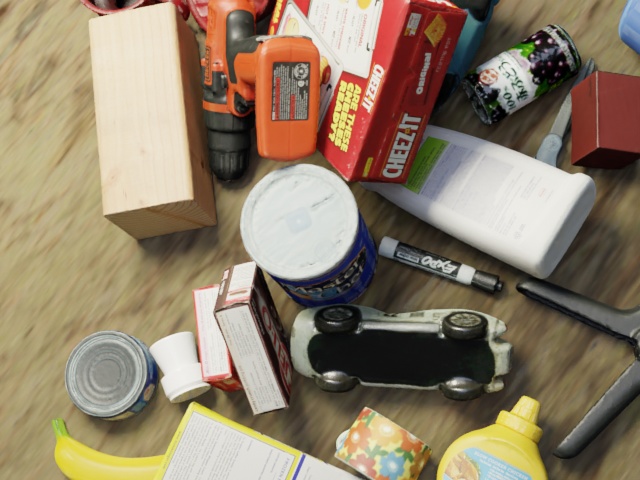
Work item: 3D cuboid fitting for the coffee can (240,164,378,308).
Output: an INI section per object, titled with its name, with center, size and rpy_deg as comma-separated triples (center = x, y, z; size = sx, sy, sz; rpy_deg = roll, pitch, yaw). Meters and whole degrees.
[coffee can]
center = -0.006, 0.001, 0.970
size = 0.103, 0.140, 0.103
rpy_deg = -3, 75, 10

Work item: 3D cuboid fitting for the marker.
[marker]
center = 0.114, 0.024, 1.005
size = 0.121, 0.020, 0.020
rpy_deg = 19, 80, 15

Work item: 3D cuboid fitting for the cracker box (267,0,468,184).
[cracker box]
center = 0.029, -0.170, 0.960
size = 0.214, 0.072, 0.164
rpy_deg = 50, 130, 48

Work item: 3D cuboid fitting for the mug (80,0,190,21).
[mug]
center = -0.186, -0.254, 1.102
size = 0.117, 0.081, 0.093
rpy_deg = 20, 80, 15

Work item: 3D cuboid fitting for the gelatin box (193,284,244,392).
[gelatin box]
center = -0.092, 0.093, 0.997
size = 0.030, 0.073, 0.089
rpy_deg = -11, 73, 6

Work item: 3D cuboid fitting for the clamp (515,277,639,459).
[clamp]
center = 0.286, 0.106, 0.942
size = 0.210, 0.036, 0.164
rpy_deg = -5, 75, 9

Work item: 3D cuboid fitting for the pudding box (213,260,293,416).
[pudding box]
center = -0.057, 0.087, 0.959
size = 0.039, 0.090, 0.113
rpy_deg = -18, 112, 8

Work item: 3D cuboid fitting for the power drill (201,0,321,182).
[power drill]
center = -0.062, -0.128, 0.980
size = 0.057, 0.188, 0.184
rpy_deg = -7, 109, -23

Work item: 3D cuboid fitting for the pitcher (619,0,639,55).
[pitcher]
center = 0.386, -0.150, 0.952
size = 0.149, 0.145, 0.243
rpy_deg = -42, 68, -16

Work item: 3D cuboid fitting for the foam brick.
[foam brick]
center = 0.267, -0.110, 0.986
size = 0.051, 0.053, 0.078
rpy_deg = 7, 76, -13

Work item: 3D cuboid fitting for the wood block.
[wood block]
center = -0.165, -0.117, 1.058
size = 0.090, 0.090, 0.206
rpy_deg = -10, 74, 8

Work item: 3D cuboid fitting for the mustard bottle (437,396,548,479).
[mustard bottle]
center = 0.143, 0.225, 0.926
size = 0.096, 0.058, 0.191
rpy_deg = 25, 81, 15

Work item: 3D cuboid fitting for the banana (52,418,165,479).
[banana]
center = -0.169, 0.209, 1.000
size = 0.198, 0.037, 0.069
rpy_deg = 4, 76, 11

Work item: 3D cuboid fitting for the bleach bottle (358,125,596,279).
[bleach bottle]
center = 0.121, -0.063, 0.995
size = 0.251, 0.068, 0.102
rpy_deg = 30, 82, 26

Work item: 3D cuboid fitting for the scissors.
[scissors]
center = 0.231, -0.072, 1.010
size = 0.096, 0.016, 0.201
rpy_deg = 40, 86, 20

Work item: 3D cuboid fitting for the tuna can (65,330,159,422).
[tuna can]
center = -0.201, 0.131, 1.028
size = 0.086, 0.033, 0.086
rpy_deg = -3, 75, 10

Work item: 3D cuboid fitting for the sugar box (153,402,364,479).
[sugar box]
center = -0.055, 0.222, 0.952
size = 0.176, 0.048, 0.093
rpy_deg = 25, 81, -2

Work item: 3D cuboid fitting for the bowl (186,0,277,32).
[bowl]
center = -0.074, -0.284, 1.079
size = 0.162, 0.055, 0.162
rpy_deg = 6, 98, 48
